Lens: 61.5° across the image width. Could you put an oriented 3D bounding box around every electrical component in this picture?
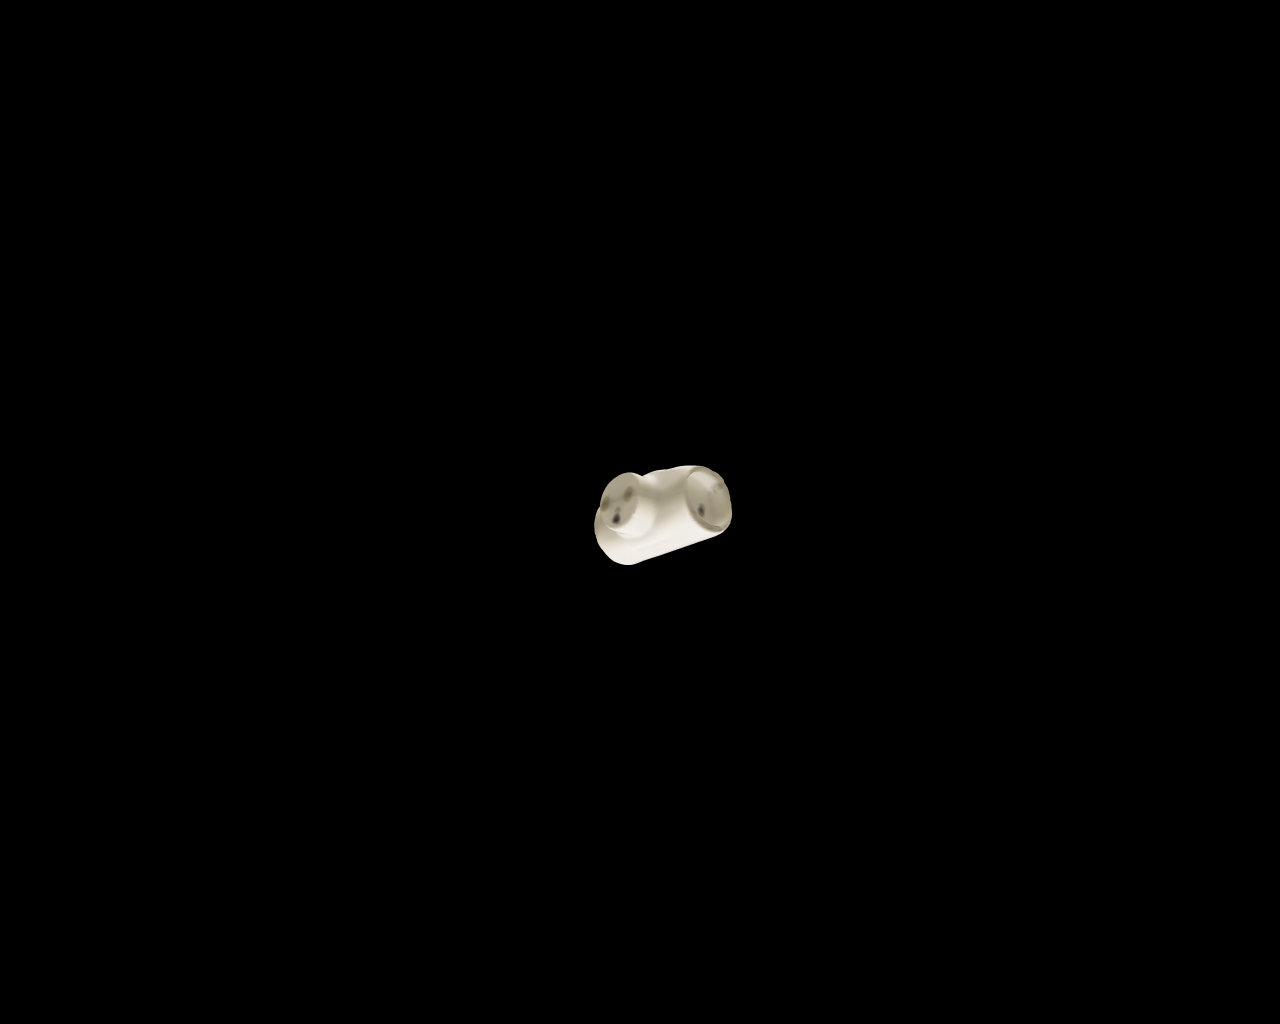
[{"bbox_3d":[0.001,-0.003,0.650,0.079,0.043,0.077,21,-31,-40],"label":"electrical component"}]
